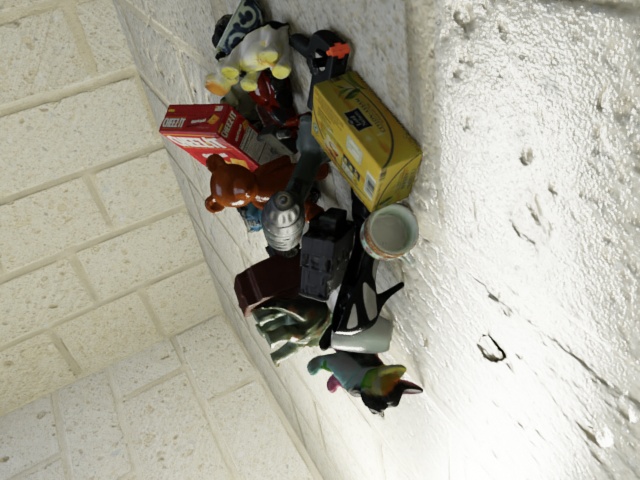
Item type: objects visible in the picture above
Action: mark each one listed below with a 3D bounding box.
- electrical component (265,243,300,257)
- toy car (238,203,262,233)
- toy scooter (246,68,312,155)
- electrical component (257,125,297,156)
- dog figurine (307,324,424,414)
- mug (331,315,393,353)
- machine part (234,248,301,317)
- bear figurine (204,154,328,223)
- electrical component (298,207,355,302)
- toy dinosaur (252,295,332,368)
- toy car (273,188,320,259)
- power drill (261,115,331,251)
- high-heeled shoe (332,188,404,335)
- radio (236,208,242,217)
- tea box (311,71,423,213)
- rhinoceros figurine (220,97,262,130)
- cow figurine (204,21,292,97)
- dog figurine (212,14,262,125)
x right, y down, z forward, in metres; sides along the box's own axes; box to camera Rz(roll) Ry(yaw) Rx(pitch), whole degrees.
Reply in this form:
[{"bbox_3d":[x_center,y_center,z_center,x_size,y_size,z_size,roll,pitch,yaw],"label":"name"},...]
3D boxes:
[{"bbox_3d":[-0.091,0.015,1.334,0.047,0.075,0.119,63,166,5],"label":"electrical component"},{"bbox_3d":[-0.110,-0.091,1.191,0.103,0.162,0.109,9,144,16],"label":"toy car"},{"bbox_3d":[-0.068,-0.237,0.946,0.135,0.075,0.183,20,135,66],"label":"toy scooter"},{"bbox_3d":[-0.070,-0.170,0.931,0.063,0.021,0.094,39,160,-32],"label":"electrical component"},{"bbox_3d":[0.099,0.243,1.051,0.219,0.191,0.108,-4,131,41],"label":"dog figurine"},{"bbox_3d":[0.084,0.163,1.003,0.107,0.109,0.080,12,133,13],"label":"mug"},{"bbox_3d":[-0.094,0.096,1.239,0.087,0.201,0.201,65,163,13],"label":"machine part"},{"bbox_3d":[-0.100,-0.095,0.964,0.132,0.196,0.120,20,106,53],"label":"bear figurine"},{"bbox_3d":[0.012,0.017,0.875,0.058,0.115,0.134,12,114,15],"label":"electrical component"},{"bbox_3d":[-0.039,0.171,1.169,0.131,0.192,0.404,59,165,12],"label":"toy dinosaur"},{"bbox_3d":[-0.054,-0.055,1.112,0.089,0.053,0.202,52,131,41],"label":"toy car"},{"bbox_3d":[-0.030,-0.087,0.830,0.232,0.086,0.207,107,178,-68],"label":"power drill"},{"bbox_3d":[0.047,0.021,0.832,0.086,0.145,0.248,16,130,66],"label":"high-heeled shoe"},{"bbox_3d":[-0.211,-0.169,1.440,0.131,0.073,0.229,50,156,40],"label":"radio"},{"bbox_3d":[0.057,-0.134,0.728,0.170,0.068,0.098,58,160,26],"label":"tea box"},{"bbox_3d":[-0.171,-0.248,1.243,0.190,0.073,0.112,65,173,-4],"label":"rhinoceros figurine"},{"bbox_3d":[-0.122,-0.301,0.885,0.068,0.167,0.098,34,-126,-50],"label":"cow figurine"},{"bbox_3d":[-0.164,-0.334,1.082,0.172,0.121,0.190,-14,87,64],"label":"dog figurine"}]
